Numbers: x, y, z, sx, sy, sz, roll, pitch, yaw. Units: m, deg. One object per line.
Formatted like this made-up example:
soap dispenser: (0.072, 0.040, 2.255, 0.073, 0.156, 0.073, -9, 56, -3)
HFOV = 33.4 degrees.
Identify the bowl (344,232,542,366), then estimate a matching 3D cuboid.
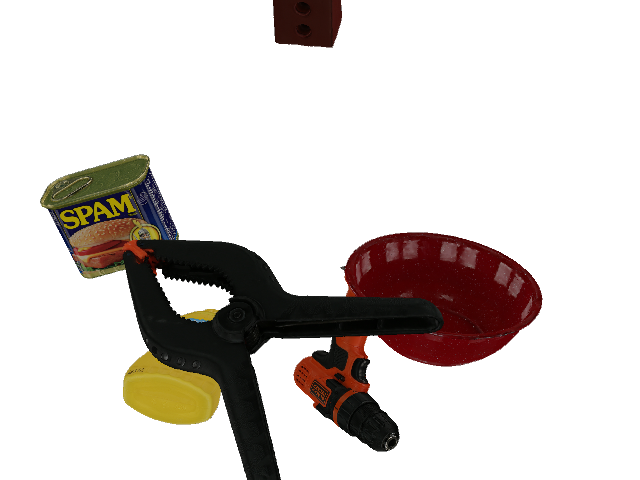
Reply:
bowl: (0.097, 0.055, 0.878, 0.162, 0.055, 0.162, 5, 28, -3)

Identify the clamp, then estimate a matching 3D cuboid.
clamp: (-0.039, 0.052, 0.676, 0.210, 0.164, 0.036, 38, -23, 29)

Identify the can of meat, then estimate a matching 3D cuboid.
can of meat: (-0.189, -0.020, 0.970, 0.102, 0.084, 0.057, -15, 30, 10)

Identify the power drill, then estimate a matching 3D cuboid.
power drill: (0.053, 0.132, 1.250, 0.057, 0.188, 0.185, 13, 13, -41)

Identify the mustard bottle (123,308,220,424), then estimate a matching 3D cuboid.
mustard bottle: (-0.137, 0.124, 1.150, 0.096, 0.058, 0.191, 9, 24, 8)

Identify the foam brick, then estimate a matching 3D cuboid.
foam brick: (-0.011, -0.211, 0.910, 0.053, 0.078, 0.051, 6, 45, 8)
